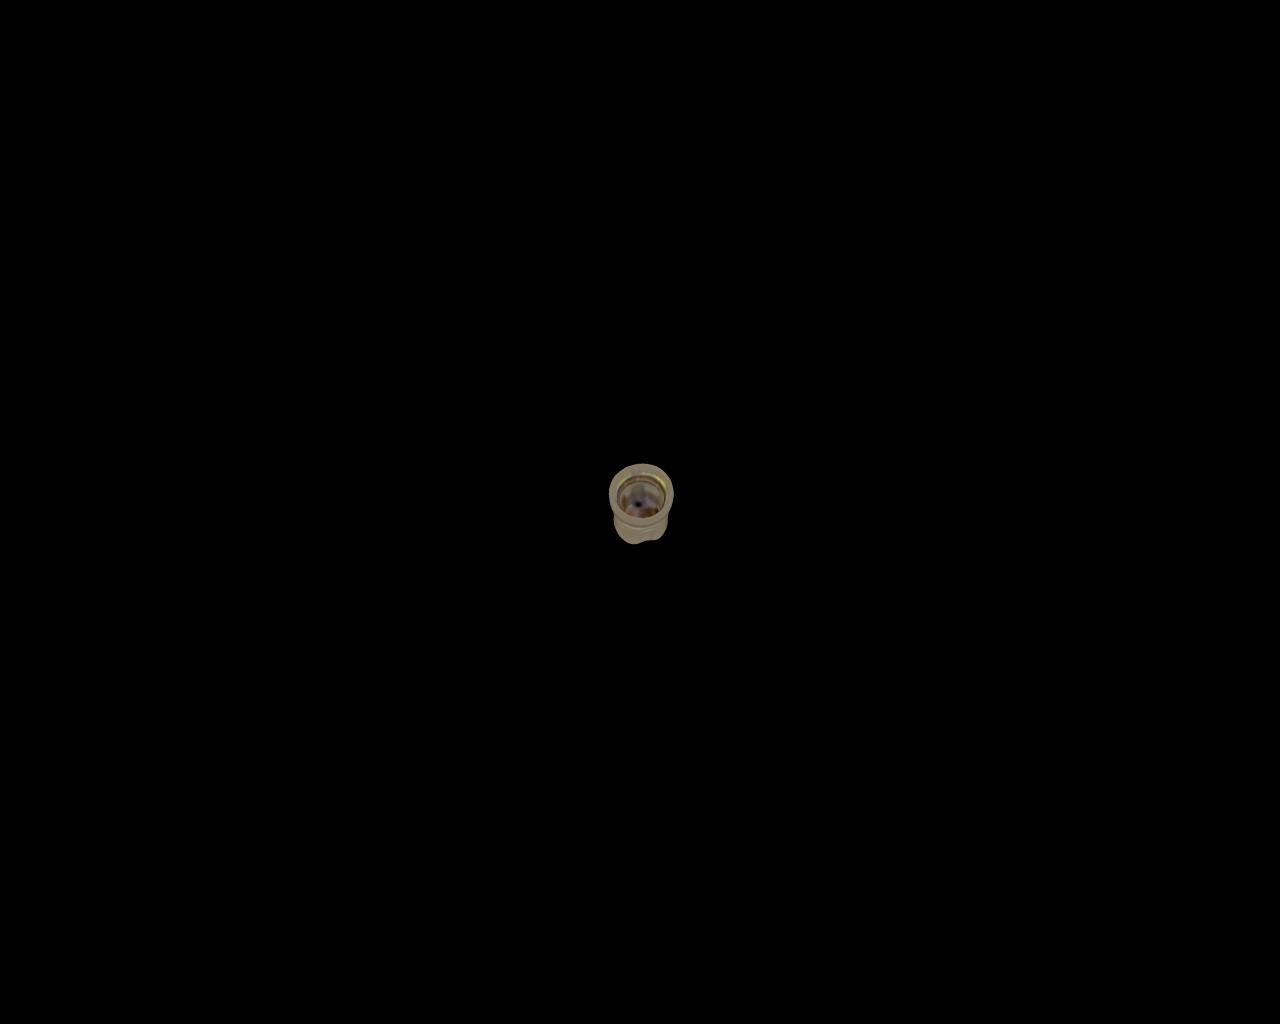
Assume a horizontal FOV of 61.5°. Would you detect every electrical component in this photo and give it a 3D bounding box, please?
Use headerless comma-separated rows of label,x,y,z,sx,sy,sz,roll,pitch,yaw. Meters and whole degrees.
electrical component,0.001,-0.003,0.650,0.040,0.040,0.046,0,-27,0
